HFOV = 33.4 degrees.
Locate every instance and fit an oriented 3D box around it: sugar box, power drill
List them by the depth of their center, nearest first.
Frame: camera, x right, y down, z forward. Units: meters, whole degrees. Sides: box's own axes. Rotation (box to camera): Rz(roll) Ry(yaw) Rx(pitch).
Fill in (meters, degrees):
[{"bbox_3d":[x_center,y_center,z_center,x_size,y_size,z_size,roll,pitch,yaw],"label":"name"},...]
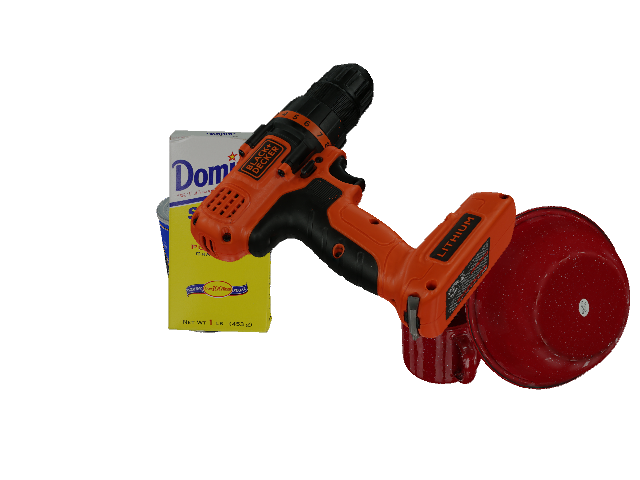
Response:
[{"bbox_3d":[0.032,-0.030,0.719,0.188,0.184,0.057,27,-26,26],"label":"power drill"},{"bbox_3d":[-0.089,-0.008,0.955,0.093,0.176,0.048,1,13,0],"label":"sugar box"}]

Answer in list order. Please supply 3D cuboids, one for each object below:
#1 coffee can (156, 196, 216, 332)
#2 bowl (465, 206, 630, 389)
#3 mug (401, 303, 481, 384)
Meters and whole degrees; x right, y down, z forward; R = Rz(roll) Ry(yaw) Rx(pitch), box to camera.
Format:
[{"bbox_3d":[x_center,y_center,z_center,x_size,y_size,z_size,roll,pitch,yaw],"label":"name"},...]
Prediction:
[{"bbox_3d":[-0.130,0.021,1.241,0.103,0.140,0.103,-4,25,2],"label":"coffee can"},{"bbox_3d":[0.206,0.053,0.907,0.161,0.162,0.055,0,5,-21],"label":"bowl"},{"bbox_3d":[0.128,0.098,1.080,0.093,0.081,0.117,-16,38,-15],"label":"mug"}]
